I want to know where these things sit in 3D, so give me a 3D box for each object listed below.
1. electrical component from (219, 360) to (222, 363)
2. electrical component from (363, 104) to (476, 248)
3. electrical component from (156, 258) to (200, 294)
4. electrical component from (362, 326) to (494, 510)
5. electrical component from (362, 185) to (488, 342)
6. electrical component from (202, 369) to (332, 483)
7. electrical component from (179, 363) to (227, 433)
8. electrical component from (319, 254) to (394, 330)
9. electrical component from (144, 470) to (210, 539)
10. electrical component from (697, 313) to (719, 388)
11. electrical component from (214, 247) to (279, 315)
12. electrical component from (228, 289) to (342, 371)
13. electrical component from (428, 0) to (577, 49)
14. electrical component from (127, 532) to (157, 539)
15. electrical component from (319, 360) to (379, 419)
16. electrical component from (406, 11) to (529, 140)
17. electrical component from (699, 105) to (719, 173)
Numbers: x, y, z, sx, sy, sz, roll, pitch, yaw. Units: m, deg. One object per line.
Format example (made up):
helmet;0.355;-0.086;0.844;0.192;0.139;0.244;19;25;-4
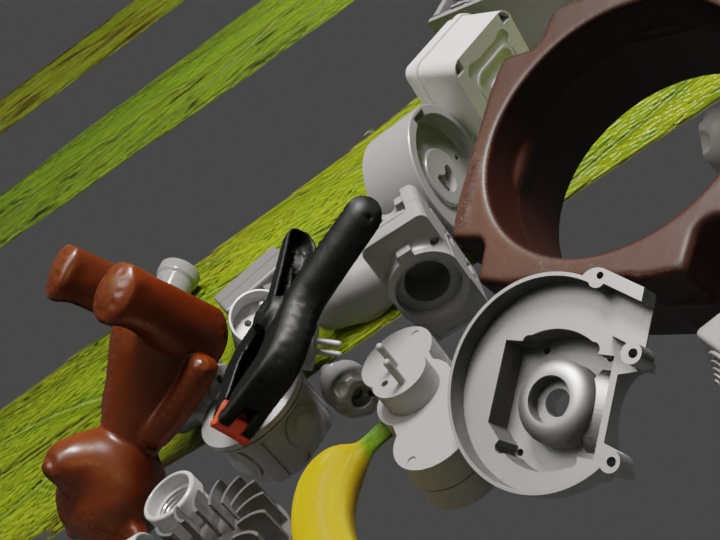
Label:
electrical component;-0.136;0.074;0.880;0.035;0.035;0.061;-44;25;-11
electrical component;0.047;-0.061;0.793;0.060;0.108;0.108;-26;29;34
electrical component;-0.177;0.018;1.010;0.040;0.040;0.046;-15;41;37
electrical component;0.032;0.073;0.636;0.052;0.073;0.138;-35;27;5
electrical component;0.042;-0.002;0.722;0.050;0.089;0.055;-32;28;11
electrical component;-0.063;0.101;0.731;0.080;0.051;0.080;-29;29;17
electrical component;-0.119;0.097;0.811;0.055;0.045;0.045;-18;33;33
electrical component;0.000;0.000;0.820;0.077;0.044;0.079;-28;29;19
electrical component;-0.111;0.160;0.703;0.040;0.046;0.040;-29;29;17
electrical component;0.219;0.035;0.500;0.100;0.048;0.099;-38;26;0
electrical component;-0.068;0.027;0.856;0.066;0.047;0.077;-42;27;-8
electrical component;-0.052;0.052;0.780;0.079;0.077;0.044;8;62;4
electrical component;0.150;-0.220;0.929;0.150;0.089;0.061;-14;36;39
electrical component;-0.161;0.216;0.679;0.077;0.044;0.079;-32;28;11
electrical component;-0.011;0.077;0.726;0.035;0.035;0.061;-43;24;-10
electrical component;0.097;-0.136;0.840;0.057;0.113;0.078;7;51;50
electrical component;0.244;-0.085;0.660;0.062;0.043;0.043;-11;38;39
